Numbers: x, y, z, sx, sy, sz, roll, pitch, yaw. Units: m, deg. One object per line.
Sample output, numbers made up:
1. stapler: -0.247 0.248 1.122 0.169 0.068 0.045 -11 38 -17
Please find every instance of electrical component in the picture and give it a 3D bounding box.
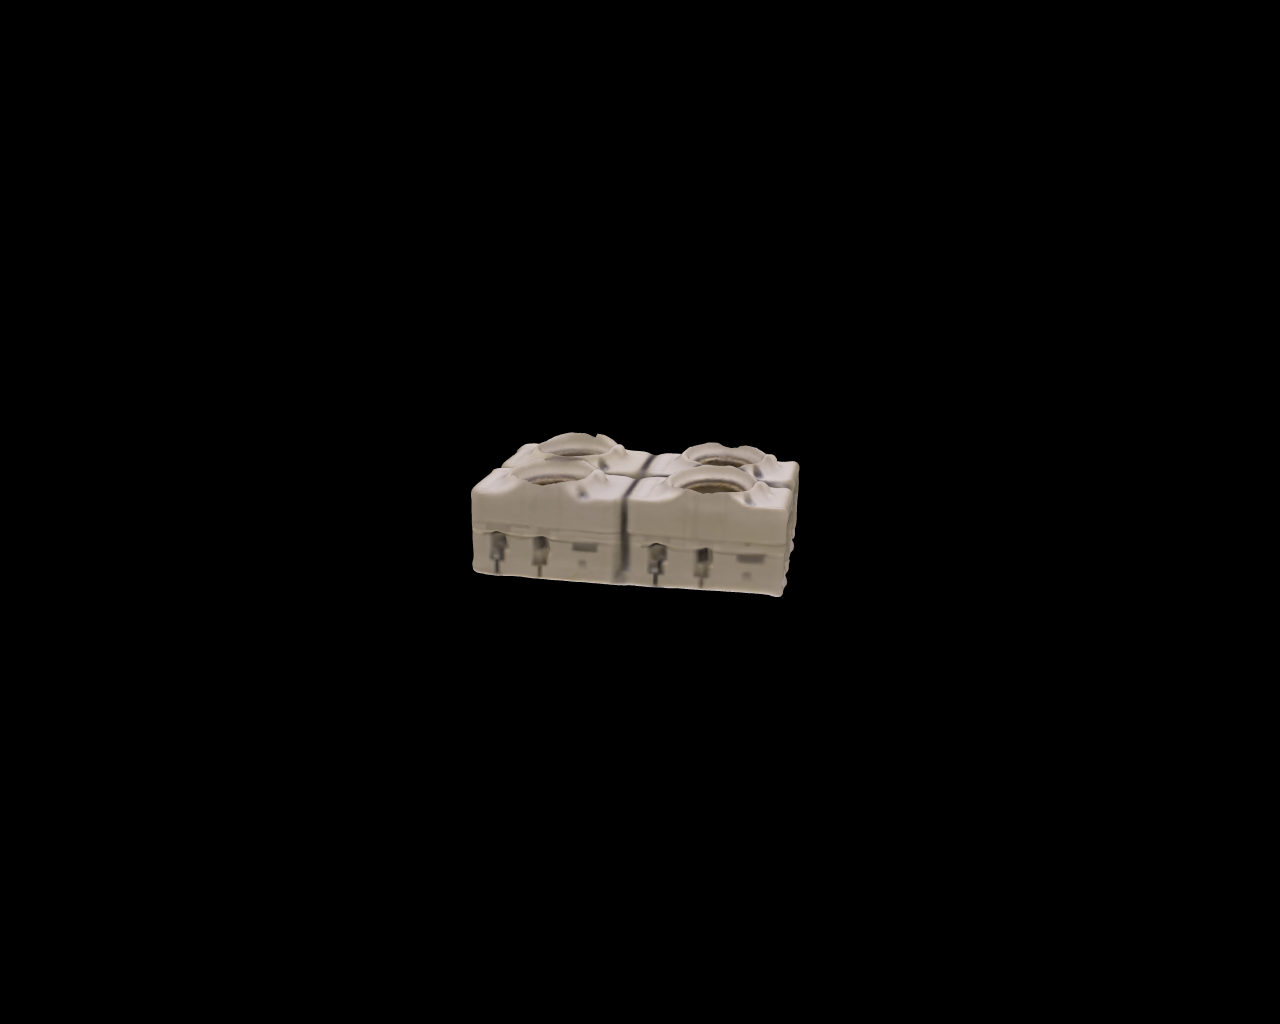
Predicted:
1. electrical component: 0.001 -0.003 0.650 0.186 0.060 0.105 4 20 12
